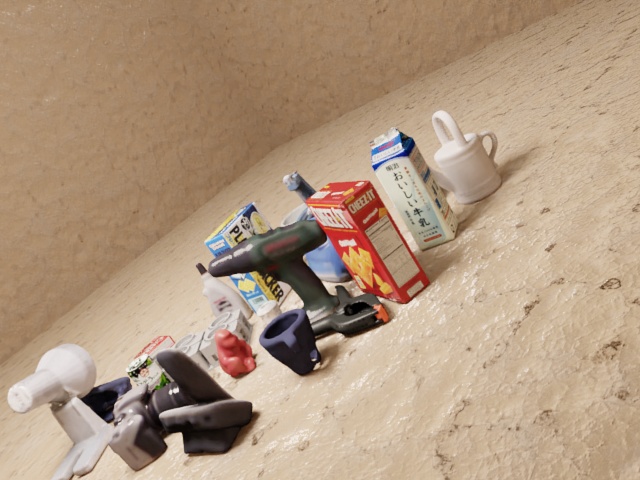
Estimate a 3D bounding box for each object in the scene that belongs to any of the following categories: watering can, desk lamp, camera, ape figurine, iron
[{"bbox_3d":[0.281,-0.175,1.180,0.173,0.194,0.100,-40,18,-21],"label":"watering can"},{"bbox_3d":[-0.518,0.340,1.163,0.118,0.214,0.203,-29,17,13],"label":"desk lamp"},{"bbox_3d":[-0.300,0.313,1.036,0.137,0.101,0.143,-31,16,5],"label":"camera"},{"bbox_3d":[-0.169,0.211,1.097,0.076,0.092,0.078,-21,20,35],"label":"ape figurine"},{"bbox_3d":[0.012,0.005,1.265,0.119,0.141,0.257,-42,18,-27],"label":"iron"}]

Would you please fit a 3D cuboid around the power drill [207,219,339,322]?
[{"bbox_3d":[-0.069,0.072,1.102,0.229,0.209,0.075,-33,17,1],"label":"power drill"}]

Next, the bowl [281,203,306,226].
[{"bbox_3d":[-0.025,-0.058,1.632,0.167,0.075,0.167,-30,17,10],"label":"bowl"}]

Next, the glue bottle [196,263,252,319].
[{"bbox_3d":[-0.234,0.124,1.324,0.078,0.173,0.037,-30,17,10],"label":"glue bottle"}]

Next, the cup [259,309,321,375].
[{"bbox_3d":[-0.037,0.178,0.939,0.092,0.095,0.117,-36,17,-8],"label":"cup"}]

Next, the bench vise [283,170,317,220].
[{"bbox_3d":[-0.021,-0.084,1.440,0.121,0.220,0.207,-31,17,6],"label":"bench vise"}]

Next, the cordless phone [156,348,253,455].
[{"bbox_3d":[-0.210,0.244,0.911,0.147,0.185,0.094,-22,20,33],"label":"cordless phone"}]

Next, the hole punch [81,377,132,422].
[{"bbox_3d":[-0.485,0.350,1.290,0.108,0.091,0.101,-27,17,20],"label":"hole punch"}]

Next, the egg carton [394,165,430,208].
[{"bbox_3d":[0.226,-0.116,1.339,0.107,0.069,0.150,-26,18,22],"label":"egg carton"}]
